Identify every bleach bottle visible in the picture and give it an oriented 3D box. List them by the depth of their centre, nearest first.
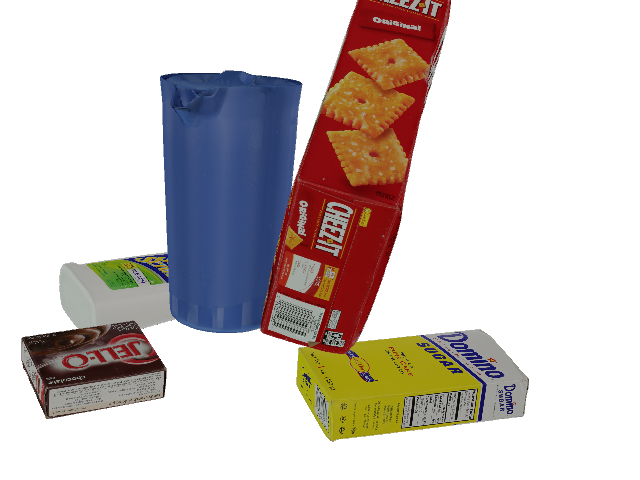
[{"bbox_3d":[-0.169,0.048,1.250,0.250,0.068,0.103,-13,34,-33],"label":"bleach bottle"}]

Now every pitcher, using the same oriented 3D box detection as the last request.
[{"bbox_3d":[-0.083,-0.042,1.034,0.149,0.243,0.145,-1,15,-17],"label":"pitcher"}]

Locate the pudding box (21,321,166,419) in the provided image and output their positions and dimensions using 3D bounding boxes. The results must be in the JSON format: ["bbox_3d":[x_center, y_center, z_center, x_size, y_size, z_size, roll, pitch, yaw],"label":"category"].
[{"bbox_3d":[-0.208,0.116,0.977,0.113,0.039,0.090,-9,28,-26],"label":"pudding box"}]

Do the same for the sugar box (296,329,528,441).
[{"bbox_3d":[0.077,0.119,0.906,0.176,0.048,0.093,-7,26,-17],"label":"sugar box"}]

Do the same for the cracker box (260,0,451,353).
[{"bbox_3d":[0.027,-0.053,0.740,0.072,0.213,0.164,17,-40,1],"label":"cracker box"}]
